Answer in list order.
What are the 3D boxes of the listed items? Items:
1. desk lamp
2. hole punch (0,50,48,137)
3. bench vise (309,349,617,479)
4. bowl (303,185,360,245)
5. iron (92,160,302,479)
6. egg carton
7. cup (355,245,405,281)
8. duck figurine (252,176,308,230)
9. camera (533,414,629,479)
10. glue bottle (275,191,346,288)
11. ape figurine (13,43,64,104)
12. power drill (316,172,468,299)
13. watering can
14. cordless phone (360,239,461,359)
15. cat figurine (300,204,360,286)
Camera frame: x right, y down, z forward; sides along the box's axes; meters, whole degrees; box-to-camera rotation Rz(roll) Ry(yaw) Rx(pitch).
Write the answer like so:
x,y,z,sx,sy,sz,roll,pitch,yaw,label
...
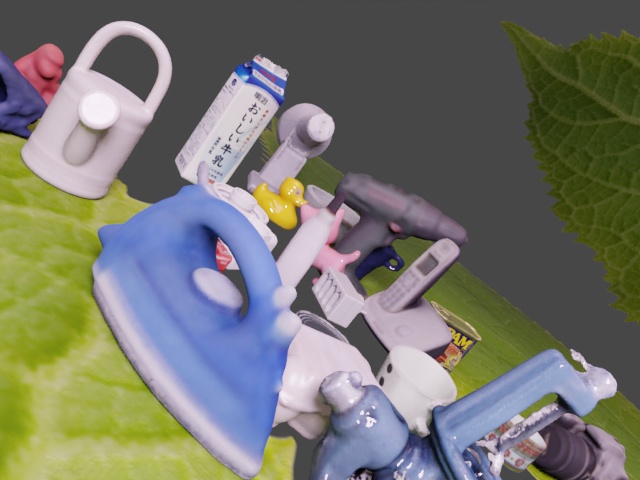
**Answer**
x,y,z,sx,sy,sz,roll,pitch,yaw,label
-0.051,-0.181,1.197,0.118,0.213,0.203,33,14,-17,desk lamp
-0.367,-0.184,0.650,0.108,0.091,0.101,42,14,19,hole punch
0.107,0.156,0.436,0.208,0.219,0.121,31,14,-24,bench vise
0.022,-0.039,1.202,0.168,0.074,0.167,35,13,-9,bowl
-0.083,0.048,0.481,0.257,0.141,0.119,46,16,34,iron
-0.003,0.138,0.543,0.151,0.069,0.107,28,16,-34,egg carton
0.090,0.038,1.071,0.117,0.095,0.092,38,13,5,cup
-0.070,-0.081,1.082,0.104,0.086,0.078,39,13,7,duck figurine
0.379,0.313,0.867,0.137,0.100,0.143,31,14,-25,camera
-0.022,0.011,0.700,0.037,0.173,0.078,35,13,-8,glue bottle
-0.369,-0.214,0.749,0.076,0.092,0.078,44,15,28,ape figurine
0.101,0.002,0.973,0.229,0.208,0.076,37,13,1,power drill
-0.236,-0.147,0.637,0.101,0.194,0.172,25,18,-43,watering can
0.159,0.091,0.868,0.094,0.185,0.147,27,16,-37,cordless phone
0.009,0.003,0.928,0.127,0.117,0.067,42,14,20,cat figurine
